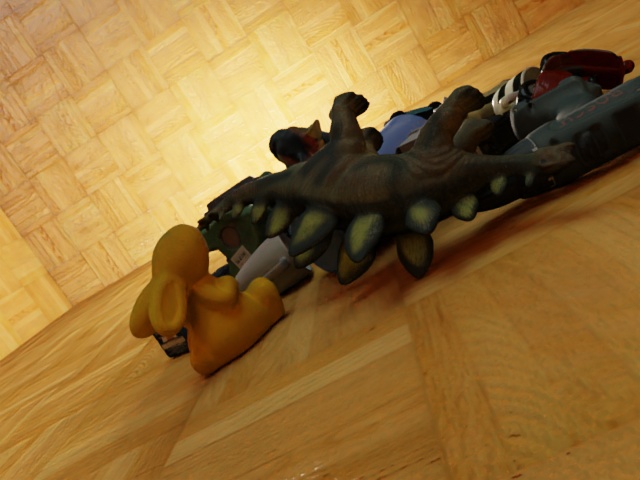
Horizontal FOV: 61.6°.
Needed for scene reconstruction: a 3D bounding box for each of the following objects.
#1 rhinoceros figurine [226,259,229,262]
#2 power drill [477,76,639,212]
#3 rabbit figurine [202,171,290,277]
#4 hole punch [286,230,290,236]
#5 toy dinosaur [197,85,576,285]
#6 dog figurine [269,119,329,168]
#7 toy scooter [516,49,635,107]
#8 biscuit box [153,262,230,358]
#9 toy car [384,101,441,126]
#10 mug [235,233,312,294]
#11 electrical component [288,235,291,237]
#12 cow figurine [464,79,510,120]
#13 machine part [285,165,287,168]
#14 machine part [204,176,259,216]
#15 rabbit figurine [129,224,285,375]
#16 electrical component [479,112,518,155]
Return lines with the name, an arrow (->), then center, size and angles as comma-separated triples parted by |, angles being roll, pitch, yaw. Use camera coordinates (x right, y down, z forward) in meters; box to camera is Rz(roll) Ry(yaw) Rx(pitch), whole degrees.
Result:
rhinoceros figurine -> -0.132, -0.009, 1.198 | 0.190, 0.073, 0.112 | -28, 10, 17
power drill -> 0.264, -0.119, 0.609 | 0.232, 0.086, 0.207 | -27, 7, 23
rabbit figurine -> -0.102, -0.037, 0.902 | 0.159, 0.121, 0.170 | -59, -10, 27
hole punch -> -0.029, -0.062, 1.036 | 0.116, 0.142, 0.092 | -15, -31, -31
toy dinosaur -> 0.031, -0.057, 0.595 | 0.472, 0.105, 0.198 | 1, 64, 41
dog figurine -> 0.017, -0.132, 0.902 | 0.219, 0.192, 0.108 | -3, -67, -82
toy scooter -> 0.382, -0.232, 0.798 | 0.135, 0.075, 0.184 | 10, 48, 37
biscuit box -> -0.179, 0.103, 0.867 | 0.063, 0.059, 0.203 | -26, 12, 34
toy car -> 0.218, -0.239, 1.211 | 0.162, 0.109, 0.103 | -25, -8, -11
mug -> -0.075, 0.052, 0.788 | 0.107, 0.080, 0.110 | -41, 13, 9
electrical component -> -0.002, -0.003, 0.885 | 0.119, 0.047, 0.075 | -24, 12, 35
cow figurine -> 0.303, -0.230, 0.994 | 0.195, 0.085, 0.127 | -28, 8, 1
machine part -> -0.001, -0.137, 1.177 | 0.179, 0.179, 0.056 | -22, 16, 42
machine part -> -0.162, -0.068, 1.315 | 0.201, 0.087, 0.201 | -32, -17, 14
rabbit figurine -> -0.155, 0.068, 0.663 | 0.122, 0.173, 0.162 | -13, 17, 48
electrical component -> 0.236, -0.141, 0.838 | 0.134, 0.058, 0.115 | -32, 9, -9
